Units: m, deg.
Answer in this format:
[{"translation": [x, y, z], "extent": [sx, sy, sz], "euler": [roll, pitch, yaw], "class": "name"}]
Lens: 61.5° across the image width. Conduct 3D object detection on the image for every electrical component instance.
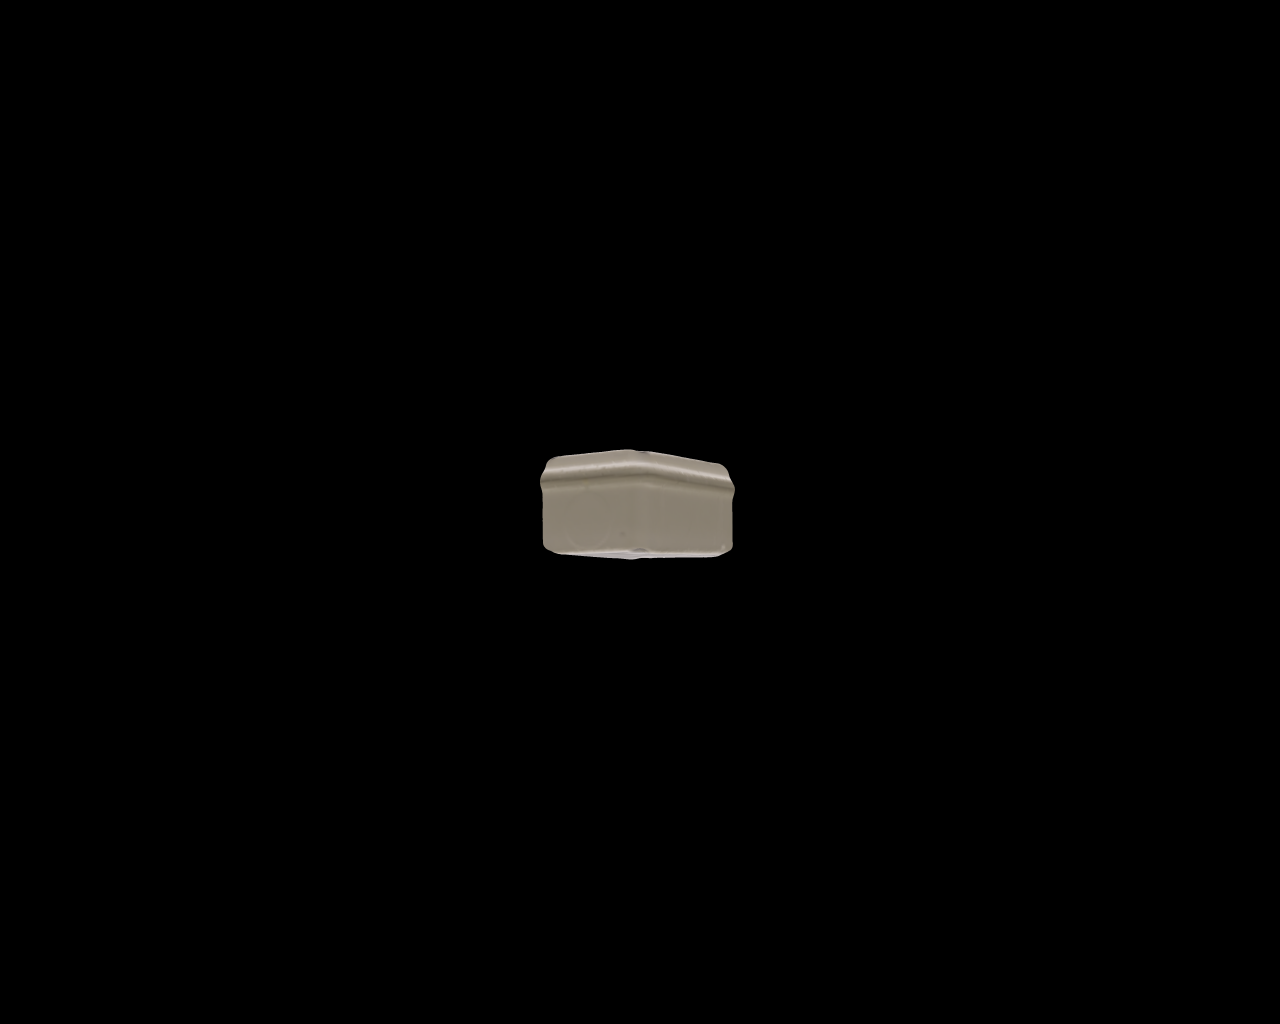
[{"translation": [0.001, -0.003, 0.650], "extent": [0.078, 0.057, 0.113], "euler": [-3, -5, 32], "class": "electrical component"}]
